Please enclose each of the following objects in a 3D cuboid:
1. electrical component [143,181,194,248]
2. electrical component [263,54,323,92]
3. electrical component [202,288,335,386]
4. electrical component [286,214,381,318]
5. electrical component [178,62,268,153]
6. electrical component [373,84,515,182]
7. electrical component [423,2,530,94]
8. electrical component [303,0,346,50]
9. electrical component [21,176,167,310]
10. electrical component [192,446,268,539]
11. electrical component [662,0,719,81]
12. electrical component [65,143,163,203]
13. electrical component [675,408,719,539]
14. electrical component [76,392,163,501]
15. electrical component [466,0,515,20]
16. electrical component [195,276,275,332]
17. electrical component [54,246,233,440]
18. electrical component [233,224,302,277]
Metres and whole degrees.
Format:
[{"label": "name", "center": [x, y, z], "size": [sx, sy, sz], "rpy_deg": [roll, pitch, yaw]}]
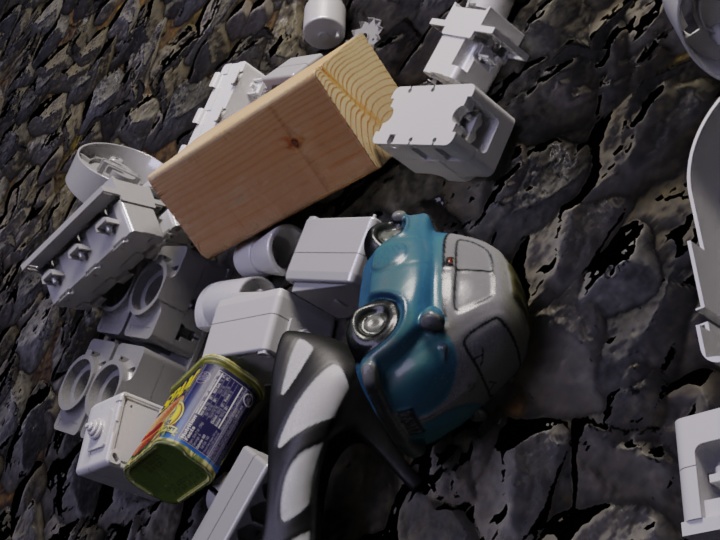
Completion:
[{"label": "electrical component", "center": [-0.184, -0.053, 1.043], "size": [0.042, 0.081, 0.063], "rpy_deg": [-36, 64, 28]}, {"label": "electrical component", "center": [-0.033, -0.161, 0.953], "size": [0.077, 0.065, 0.047], "rpy_deg": [-42, 28, -29]}, {"label": "electrical component", "center": [-0.065, 0.050, 0.833], "size": [0.096, 0.062, 0.061], "rpy_deg": [-12, 56, 45]}, {"label": "electrical component", "center": [0.000, 0.000, 0.792], "size": [0.096, 0.062, 0.061], "rpy_deg": [2, 66, 50]}, {"label": "electrical component", "center": [-0.122, -0.133, 1.031], "size": [0.079, 0.063, 0.121], "rpy_deg": [6, 69, 51]}, {"label": "electrical component", "center": [0.064, -0.101, 0.795], "size": [0.089, 0.056, 0.050], "rpy_deg": [10, 73, 52]}, {"label": "electrical component", "center": [0.086, -0.167, 0.831], "size": [0.081, 0.042, 0.063], "rpy_deg": [27, 90, 55]}, {"label": "electrical component", "center": [-0.033, -0.247, 1.029], "size": [0.040, 0.040, 0.078], "rpy_deg": [-28, 44, 34]}, {"label": "electrical component", "center": [-0.236, -0.020, 0.975], "size": [0.121, 0.079, 0.063], "rpy_deg": [-39, 62, 25]}, {"label": "electrical component", "center": [-0.088, 0.171, 0.783], "size": [0.076, 0.047, 0.083], "rpy_deg": [24, 84, 54]}, {"label": "electrical component", "center": [0.227, -0.159, 0.616], "size": [0.099, 0.099, 0.064], "rpy_deg": [-42, 33, 21]}, {"label": "electrical component", "center": [-0.258, -0.096, 1.138], "size": [0.064, 0.099, 0.099], "rpy_deg": [-54, 36, 17]}, {"label": "electrical component", "center": [0.222, 0.080, 0.450], "size": [0.150, 0.089, 0.061], "rpy_deg": [-24, 48, 38]}, {"label": "electrical component", "center": [-0.186, 0.144, 0.877], "size": [0.061, 0.096, 0.061], "rpy_deg": [-25, 48, 42]}, {"label": "electrical component", "center": [0.107, -0.221, 0.848], "size": [0.040, 0.040, 0.046], "rpy_deg": [15, 83, 53]}, {"label": "electrical component", "center": [-0.111, 0.030, 0.916], "size": [0.081, 0.043, 0.043], "rpy_deg": [-8, 59, 47]}, {"label": "electrical component", "center": [-0.202, 0.071, 0.979], "size": [0.105, 0.060, 0.186], "rpy_deg": [2, 66, 50]}, {"label": "electrical component", "center": [-0.078, -0.013, 0.912], "size": [0.065, 0.044, 0.044], "rpy_deg": [-11, 57, 51]}]
